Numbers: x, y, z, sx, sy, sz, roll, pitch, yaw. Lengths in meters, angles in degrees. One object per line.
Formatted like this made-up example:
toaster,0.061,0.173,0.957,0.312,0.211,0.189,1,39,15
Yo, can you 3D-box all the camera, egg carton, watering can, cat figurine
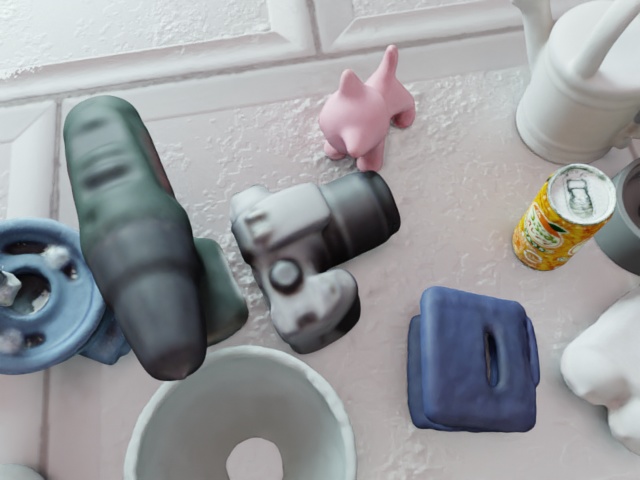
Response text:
camera,0.004,0.002,0.485,0.137,0.101,0.143,-25,68,-7
egg carton,0.270,0.092,0.451,0.150,0.069,0.107,-38,70,-12
watering can,0.235,-0.158,0.490,0.172,0.194,0.101,26,71,13
cat figurine,0.042,-0.121,0.525,0.067,0.118,0.128,27,71,14

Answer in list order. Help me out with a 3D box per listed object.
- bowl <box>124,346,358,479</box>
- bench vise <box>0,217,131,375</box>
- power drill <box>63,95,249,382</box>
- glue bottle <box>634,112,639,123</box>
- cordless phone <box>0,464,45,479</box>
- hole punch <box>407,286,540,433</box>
bowl,-0.054,0.169,0.432,0.167,0.075,0.167,-1,67,3
bench vise,-0.262,0.033,0.421,0.207,0.220,0.121,1,67,4
power drill,-0.115,0.014,0.428,0.075,0.208,0.229,-26,68,-7
glue bottle,0.341,-0.157,0.495,0.078,0.173,0.037,-10,67,-1
cordless phone,-0.223,0.216,0.361,0.147,0.185,0.094,37,74,17
hole punch,0.121,0.093,0.446,0.101,0.091,0.108,1,67,3
